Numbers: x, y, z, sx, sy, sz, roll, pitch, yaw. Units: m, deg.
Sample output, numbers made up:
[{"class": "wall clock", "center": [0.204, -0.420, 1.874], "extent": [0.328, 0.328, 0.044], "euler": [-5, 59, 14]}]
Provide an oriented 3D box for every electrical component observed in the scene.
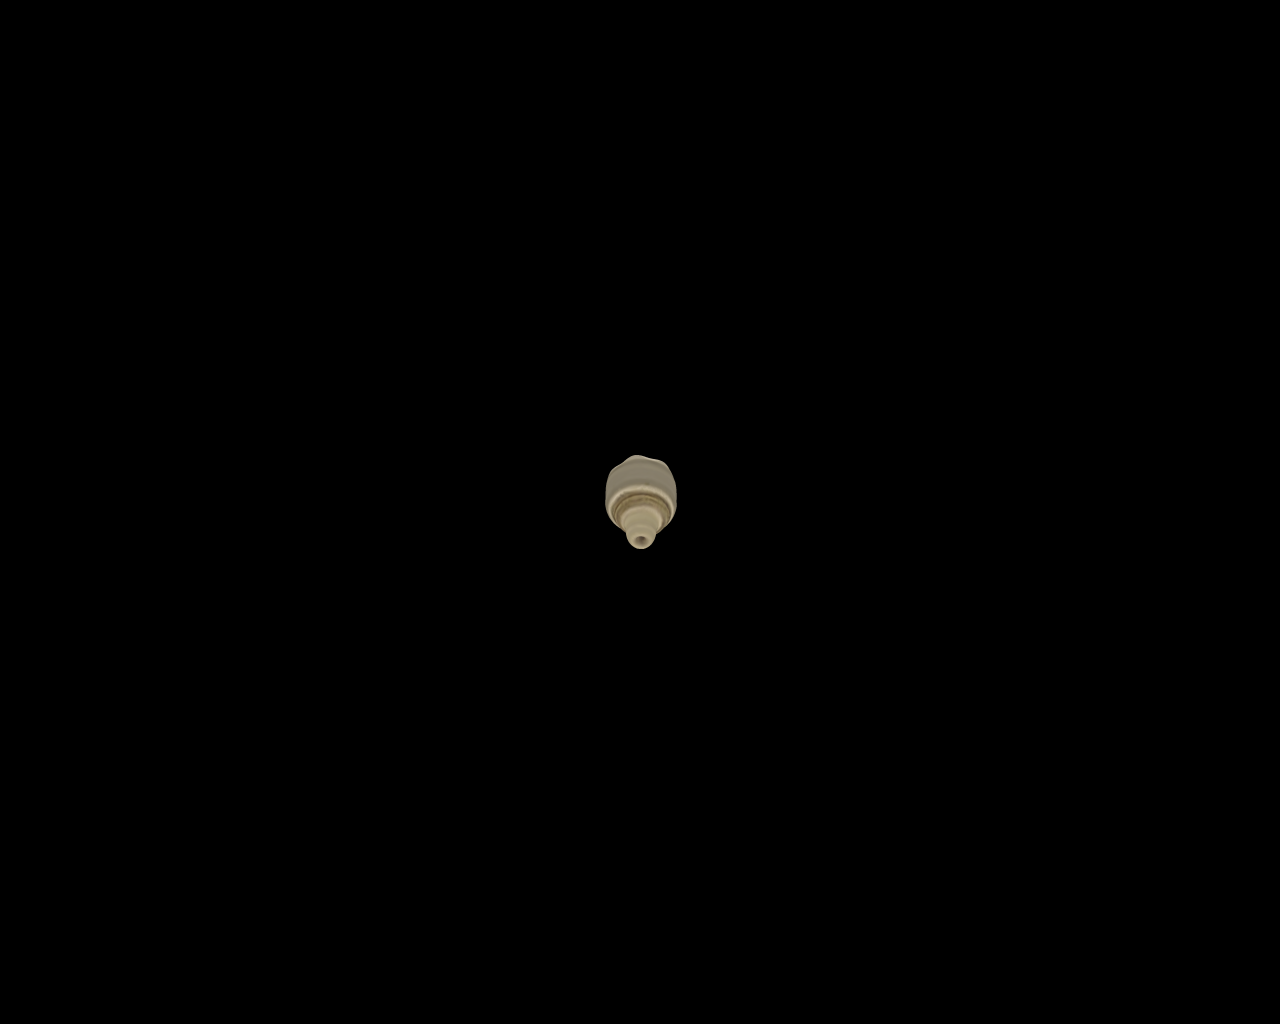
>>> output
[{"class": "electrical component", "center": [0.001, -0.003, 0.650], "extent": [0.043, 0.043, 0.062], "euler": [0, 41, 0]}]
